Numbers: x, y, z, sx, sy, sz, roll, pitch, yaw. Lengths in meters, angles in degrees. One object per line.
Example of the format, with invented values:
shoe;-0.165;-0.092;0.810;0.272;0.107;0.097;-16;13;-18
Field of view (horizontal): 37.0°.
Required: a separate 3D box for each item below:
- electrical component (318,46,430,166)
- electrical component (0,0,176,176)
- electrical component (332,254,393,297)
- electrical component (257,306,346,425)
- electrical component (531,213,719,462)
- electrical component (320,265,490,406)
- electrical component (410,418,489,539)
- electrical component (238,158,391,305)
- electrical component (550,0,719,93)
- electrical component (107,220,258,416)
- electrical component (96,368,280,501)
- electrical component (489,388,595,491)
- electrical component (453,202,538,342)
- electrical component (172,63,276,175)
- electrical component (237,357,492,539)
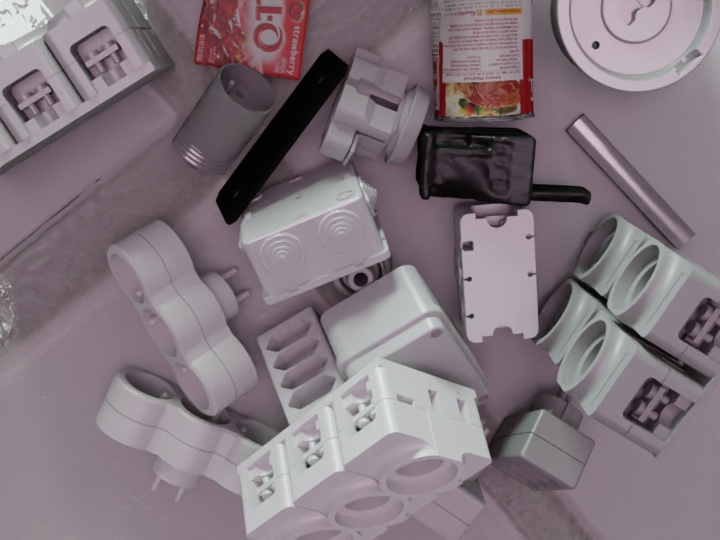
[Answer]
electrical component;0.011;-0.105;0.727;0.057;0.058;0.078;21;68;-8
electrical component;-0.207;-0.120;0.705;0.150;0.089;0.061;-31;101;5
electrical component;0.000;0.000;0.750;0.048;0.062;0.048;0;102;-1
electrical component;-0.026;0.084;0.767;0.047;0.083;0.075;-31;139;5
electrical component;0.174;0.032;0.697;0.060;0.186;0.105;31;100;-7
electrical component;0.033;0.061;0.738;0.078;0.057;0.113;-31;139;6
electrical component;0.068;0.139;0.771;0.047;0.083;0.075;35;99;-8
electrical component;-0.033;-0.030;0.725;0.100;0.099;0.048;-22;115;3
electrical component;0.179;-0.174;0.716;0.108;0.060;0.108;0;102;-1
electrical component;-0.111;0.025;0.759;0.074;0.052;0.138;-34;99;-28
electrical component;-0.127;0.133;0.781;0.138;0.052;0.073;25;101;-6
electrical component;0.138;0.115;0.781;0.047;0.066;0.076;32;71;-8
electrical component;0.094;-0.001;0.755;0.050;0.055;0.089;-5;102;0
electrical component;-0.095;-0.097;0.730;0.043;0.043;0.081;37;130;-8
electrical component;0.001;0.131;0.707;0.089;0.061;0.150;22;131;-36
